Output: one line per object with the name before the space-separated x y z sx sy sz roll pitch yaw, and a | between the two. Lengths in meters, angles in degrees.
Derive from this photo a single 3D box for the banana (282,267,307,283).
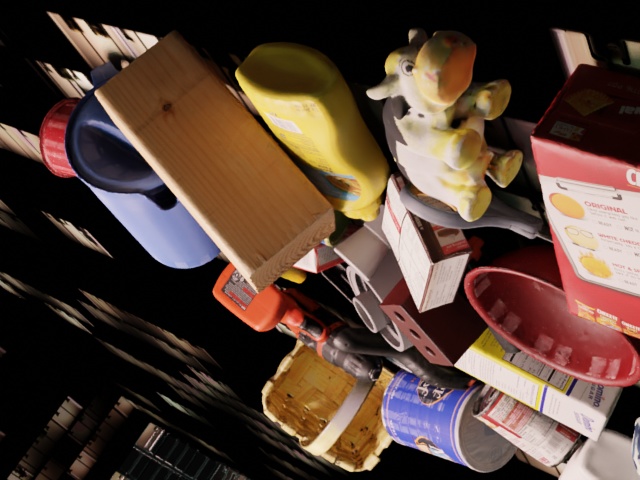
banana | -0.103 -0.008 1.279 0.198 0.037 0.069 29 179 19

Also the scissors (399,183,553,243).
scissors | 0.143 -0.009 0.801 0.202 0.096 0.016 31 122 17

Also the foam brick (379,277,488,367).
foam brick | 0.103 0.069 0.969 0.078 0.051 0.053 48 165 -10

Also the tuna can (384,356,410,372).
tuna can | 0.100 0.122 1.249 0.086 0.033 0.086 31 161 11

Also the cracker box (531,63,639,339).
cracker box | 0.233 -0.002 0.667 0.164 0.072 0.213 22 157 31

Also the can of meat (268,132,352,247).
can of meat | -0.019 -0.046 1.005 0.084 0.057 0.102 24 159 23

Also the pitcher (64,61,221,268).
pitcher | -0.169 -0.069 1.118 0.145 0.149 0.243 13 160 12

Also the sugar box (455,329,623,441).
sugar box | 0.211 0.133 1.073 0.176 0.048 0.093 25 161 18

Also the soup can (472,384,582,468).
soup can | 0.226 0.191 1.154 0.102 0.068 0.069 34 162 -1

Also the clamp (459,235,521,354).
clamp | 0.132 0.039 0.990 0.120 0.039 0.171 25 157 28

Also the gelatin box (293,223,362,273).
gelatin box | -0.007 0.001 1.075 0.089 0.073 0.030 15 118 46

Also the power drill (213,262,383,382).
power drill | -0.027 0.097 1.271 0.185 0.057 0.187 33 180 39

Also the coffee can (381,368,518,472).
coffee can | 0.155 0.207 1.260 0.102 0.102 0.141 45 159 -28

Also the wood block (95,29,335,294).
wood block | -0.087 -0.066 0.913 0.206 0.091 0.090 49 174 11

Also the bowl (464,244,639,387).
bowl | 0.201 0.052 0.875 0.162 0.055 0.162 31 161 11

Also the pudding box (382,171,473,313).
pudding box | 0.087 -0.001 0.893 0.113 0.039 0.090 88 160 -67

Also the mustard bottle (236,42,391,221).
mustard bottle | 0.009 -0.077 0.879 0.096 0.058 0.191 22 158 38

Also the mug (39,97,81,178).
mug | -0.246 -0.108 1.208 0.082 0.093 0.117 15 -175 34

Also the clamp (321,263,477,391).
clamp | 0.086 0.100 1.160 0.209 0.036 0.164 28 -157 -26

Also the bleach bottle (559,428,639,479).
bleach bottle | 0.329 0.285 1.224 0.103 0.068 0.251 29 163 16
